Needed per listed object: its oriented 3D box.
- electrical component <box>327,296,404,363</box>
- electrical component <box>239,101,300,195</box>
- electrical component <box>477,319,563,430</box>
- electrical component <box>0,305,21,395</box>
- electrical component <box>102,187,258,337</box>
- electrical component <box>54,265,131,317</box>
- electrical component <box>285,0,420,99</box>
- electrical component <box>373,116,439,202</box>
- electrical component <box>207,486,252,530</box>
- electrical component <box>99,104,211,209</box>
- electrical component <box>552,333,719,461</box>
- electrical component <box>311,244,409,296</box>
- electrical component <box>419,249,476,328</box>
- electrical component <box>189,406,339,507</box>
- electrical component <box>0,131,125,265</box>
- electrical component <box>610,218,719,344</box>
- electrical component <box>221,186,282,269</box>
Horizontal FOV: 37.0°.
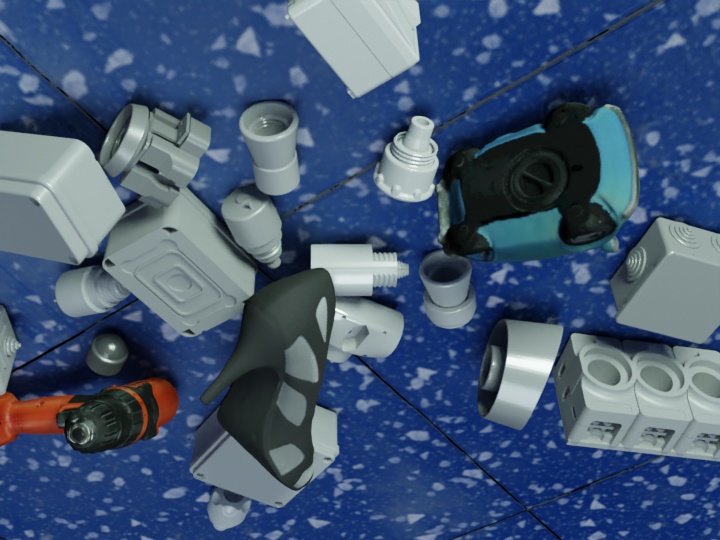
[{"bbox_3d":[-0.015,0.055,0.949,0.077,0.043,0.079,22,129,-22],"label":"electrical component"},{"bbox_3d":[-0.065,-0.089,0.810,0.044,0.044,0.065,-3,139,1],"label":"electrical component"},{"bbox_3d":[0.142,0.092,0.956,0.064,0.099,0.099,13,133,-6],"label":"electrical component"},{"bbox_3d":[-0.344,0.074,0.944,0.096,0.061,0.061,-2,134,0],"label":"electrical component"},{"bbox_3d":[-0.144,-0.008,0.873,0.078,0.057,0.113,-26,130,21],"label":"electrical component"},{"bbox_3d":[-0.217,0.016,0.896,0.078,0.040,0.040,-10,136,30],"label":"electrical component"},{"bbox_3d":[0.002,-0.167,0.720,0.061,0.061,0.096,-27,129,22],"label":"electrical component"},{"bbox_3d":[0.039,-0.086,0.814,0.048,0.048,0.062,9,127,-11],"label":"electrical component"},{"bbox_3d":[-0.141,0.252,1.138,0.043,0.043,0.062,12,134,-13],"label":"electrical component"},{"bbox_3d":[-0.156,-0.087,0.797,0.057,0.058,0.078,26,128,-28],"label":"electrical component"},{"bbox_3d":[0.263,0.113,0.982,0.150,0.089,0.061,8,133,-9],"label":"electrical component"},{"bbox_3d":[0.000,0.000,0.896,0.081,0.043,0.043,0,134,-2],"label":"electrical component"},{"bbox_3d":[0.075,0.016,0.913,0.045,0.045,0.055,-7,134,5],"label":"electrical component"},{"bbox_3d":[-0.093,0.170,1.050,0.109,0.056,0.108,26,128,-24],"label":"electrical component"},{"bbox_3d":[-0.243,-0.054,0.795,0.113,0.057,0.078,9,141,30],"label":"electrical component"},{"bbox_3d":[0.271,0.009,0.909,0.100,0.048,0.099,14,132,-15],"label":"electrical component"},{"bbox_3d":[-0.082,-0.032,0.864,0.040,0.040,0.078,-13,133,10],"label":"electrical component"}]
